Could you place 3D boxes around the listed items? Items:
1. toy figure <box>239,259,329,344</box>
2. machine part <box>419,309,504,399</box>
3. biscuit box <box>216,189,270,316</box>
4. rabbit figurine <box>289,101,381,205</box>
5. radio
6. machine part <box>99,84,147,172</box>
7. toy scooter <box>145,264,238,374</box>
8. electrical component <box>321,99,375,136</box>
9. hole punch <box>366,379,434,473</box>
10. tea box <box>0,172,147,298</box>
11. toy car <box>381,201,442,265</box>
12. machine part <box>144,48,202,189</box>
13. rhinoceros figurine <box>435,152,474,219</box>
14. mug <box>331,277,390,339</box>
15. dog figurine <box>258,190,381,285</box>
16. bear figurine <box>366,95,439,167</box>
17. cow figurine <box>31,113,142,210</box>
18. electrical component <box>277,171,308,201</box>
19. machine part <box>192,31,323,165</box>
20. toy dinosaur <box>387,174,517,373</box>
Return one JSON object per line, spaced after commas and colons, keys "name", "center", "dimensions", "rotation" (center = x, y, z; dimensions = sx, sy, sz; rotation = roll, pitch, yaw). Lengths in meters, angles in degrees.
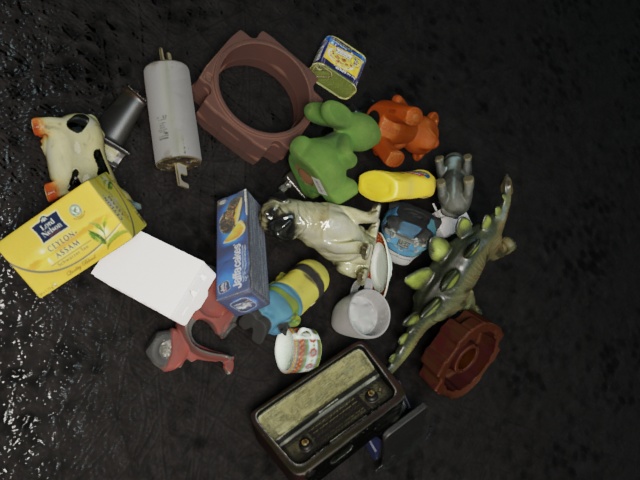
{"name": "toy figure", "center": [-0.051, 0.098, 0.889], "dimensions": [0.180, 0.089, 0.082], "rotation": [-35, 97, -50]}
{"name": "machine part", "center": [0.261, 0.210, 0.997], "dimensions": [0.179, 0.056, 0.179], "rotation": [-22, 130, -28]}
{"name": "biscuit box", "center": [-0.125, 0.017, 0.854], "dimensions": [0.062, 0.059, 0.203], "rotation": [53, 22, -48]}
{"name": "rabbit figurine", "center": [0.027, -0.169, 0.941], "dimensions": [0.170, 0.121, 0.159], "rotation": [-43, 117, -19]}
{"name": "radio", "center": [0.018, 0.278, 0.862], "dimensions": [0.229, 0.073, 0.131], "rotation": [-30, 53, -21]}
{"name": "machine part", "center": [-0.329, -0.182, 0.865], "dimensions": [0.084, 0.039, 0.139], "rotation": [27, 80, -8]}
{"name": "toy scooter", "center": [-0.174, 0.136, 0.848], "dimensions": [0.135, 0.075, 0.184], "rotation": [35, 68, -17]}
{"name": "electrical component", "center": [0.067, -0.230, 1.065], "dimensions": [0.075, 0.048, 0.119], "rotation": [43, 63, -12]}
{"name": "hole punch", "center": [0.127, 0.324, 0.948], "dimensions": [0.142, 0.092, 0.115], "rotation": [-28, 130, -28]}
{"name": "tea box", "center": [-0.343, -0.007, 0.747], "dimensions": [0.170, 0.068, 0.098], "rotation": [-32, 105, 12]}
{"name": "toy car", "center": [0.163, -0.004, 1.019], "dimensions": [0.109, 0.102, 0.162], "rotation": [21, 26, 6]}
{"name": "machine part", "center": [-0.245, -0.204, 0.892], "dimensions": [0.079, 0.079, 0.243], "rotation": [-4, 80, -27]}
{"name": "rhinoceros figurine", "center": [0.273, -0.115, 1.077], "dimensions": [0.190, 0.073, 0.111], "rotation": [-74, 151, -54]}
{"name": "mug", "center": [0.062, 0.123, 0.945], "dimensions": [0.081, 0.107, 0.109], "rotation": [9, 71, -24]}
{"name": "dog figurine", "center": [-0.001, -0.007, 0.914], "dimensions": [0.191, 0.172, 0.121], "rotation": [11, 53, 10]}
{"name": "bear figurine", "center": [0.178, -0.201, 1.044], "dimensions": [0.196, 0.132, 0.120], "rotation": [9, 114, -39]}
{"name": "cow figurine", "center": [-0.346, -0.093, 0.809], "dimensions": [0.127, 0.085, 0.194], "rotation": [-12, 97, -16]}
{"name": "electrical component", "center": [-0.034, -0.105, 1.001], "dimensions": [0.094, 0.021, 0.063], "rotation": [-44, 99, -27]}
{"name": "machine part", "center": [-0.111, -0.255, 0.965], "dimensions": [0.201, 0.087, 0.201], "rotation": [38, 63, -13]}
{"name": "toy dinosaur", "center": [0.233, 0.085, 0.995], "dimensions": [0.198, 0.105, 0.471], "rotation": [23, 96, -52]}
